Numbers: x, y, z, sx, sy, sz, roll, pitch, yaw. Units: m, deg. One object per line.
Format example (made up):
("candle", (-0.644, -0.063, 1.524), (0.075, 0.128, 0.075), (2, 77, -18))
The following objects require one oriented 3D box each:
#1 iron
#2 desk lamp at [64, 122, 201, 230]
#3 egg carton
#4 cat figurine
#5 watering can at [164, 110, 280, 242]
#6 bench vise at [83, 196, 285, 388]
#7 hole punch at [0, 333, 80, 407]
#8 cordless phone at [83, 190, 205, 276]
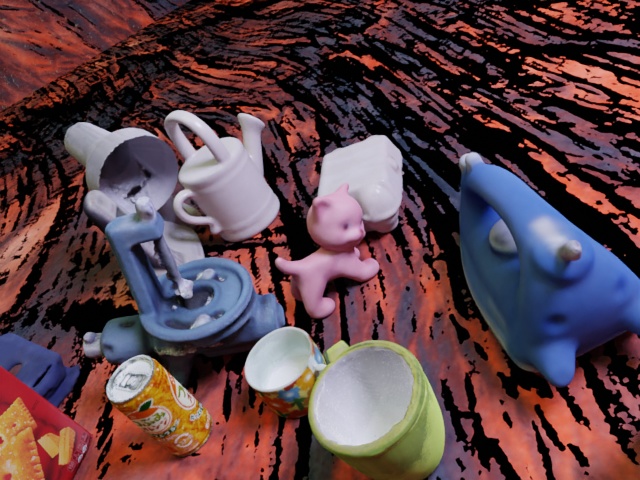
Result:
("iron", (0.169, -0.008, 0.498), (0.118, 0.142, 0.257), (-29, 36, 4))
("desk lamp", (-0.276, -0.077, 0.845), (0.118, 0.214, 0.202), (-47, 38, -20))
("egg carton", (0.052, -0.066, 0.715), (0.107, 0.070, 0.150), (-17, 38, 20))
("cat figurine", (0.006, 0.002, 0.626), (0.128, 0.118, 0.067), (-41, 37, -12))
("watering can", (-0.141, -0.104, 0.795), (0.100, 0.195, 0.173), (-6, 43, 31))
("bench vise", (-0.167, 0.068, 0.587), (0.207, 0.220, 0.121), (-34, 36, -3))
("hole punch", (-0.381, 0.180, 0.723), (0.100, 0.091, 0.109), (-1, 45, 35))
("cordless phone", (-0.238, -0.012, 0.765), (0.094, 0.185, 0.147), (-32, 36, 0))
